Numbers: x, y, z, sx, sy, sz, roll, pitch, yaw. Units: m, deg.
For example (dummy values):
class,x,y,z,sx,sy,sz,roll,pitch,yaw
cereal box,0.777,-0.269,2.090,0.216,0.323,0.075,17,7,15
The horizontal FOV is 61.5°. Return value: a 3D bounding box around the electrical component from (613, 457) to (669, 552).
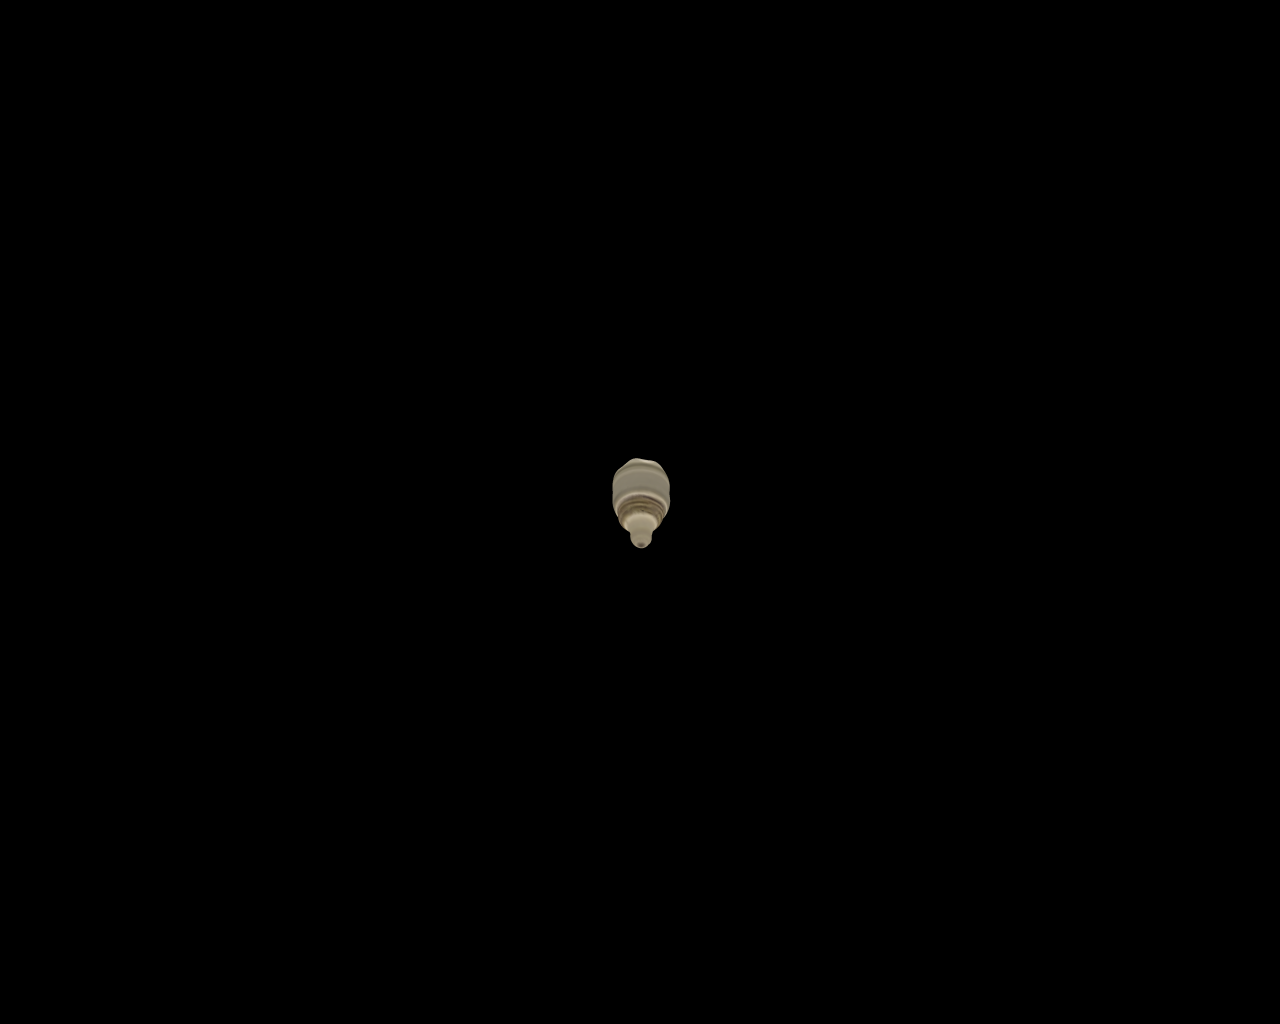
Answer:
class,x,y,z,sx,sy,sz,roll,pitch,yaw
electrical component,0.001,-0.003,0.650,0.035,0.061,0.035,0,-43,0
